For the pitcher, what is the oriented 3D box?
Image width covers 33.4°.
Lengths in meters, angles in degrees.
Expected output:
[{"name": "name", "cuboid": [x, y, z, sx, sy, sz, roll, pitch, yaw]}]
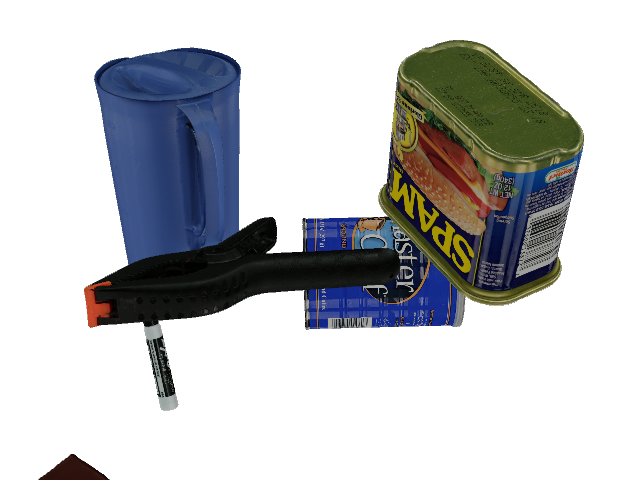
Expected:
[{"name": "pitcher", "cuboid": [-0.133, -0.050, 1.020, 0.145, 0.243, 0.149, 8, 31, 15]}]

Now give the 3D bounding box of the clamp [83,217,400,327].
[{"name": "clamp", "cuboid": [-0.060, 0.024, 0.742, 0.209, 0.036, 0.165, -17, 18, -41]}]

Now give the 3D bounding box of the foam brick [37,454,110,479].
[{"name": "foam brick", "cuboid": [-0.096, 0.141, 0.454, 0.078, 0.051, 0.052, 25, 45, 32]}]

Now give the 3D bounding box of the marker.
[{"name": "marker", "cuboid": [-0.167, 0.116, 1.098, 0.020, 0.121, 0.020, -10, 14, 2]}]

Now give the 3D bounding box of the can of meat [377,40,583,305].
[{"name": "can of meat", "cuboid": [0.074, -0.034, 0.507, 0.057, 0.084, 0.102, -20, 47, -23]}]

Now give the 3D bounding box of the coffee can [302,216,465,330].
[{"name": "coffee can", "cuboid": [0.055, 0.029, 0.968, 0.140, 0.103, 0.103, -1, 0, 0]}]
